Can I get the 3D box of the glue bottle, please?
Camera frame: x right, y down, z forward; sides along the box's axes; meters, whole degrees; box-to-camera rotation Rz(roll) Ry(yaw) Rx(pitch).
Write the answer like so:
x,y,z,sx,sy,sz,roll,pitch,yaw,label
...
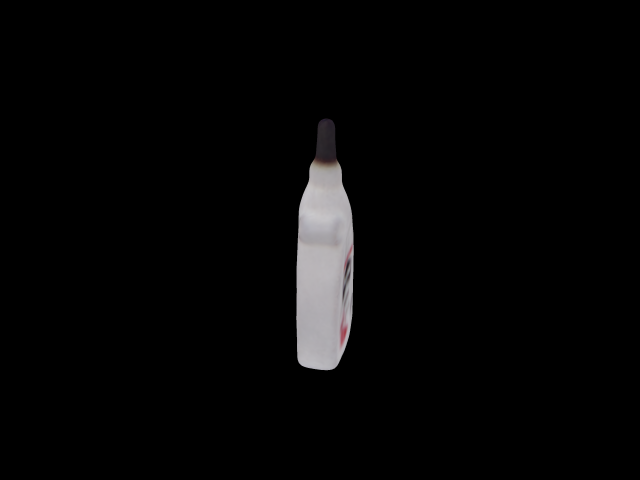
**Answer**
x,y,z,sx,sy,sz,roll,pitch,yaw,label
0.004,0.001,0.400,0.037,0.173,0.078,4,28,7,glue bottle
